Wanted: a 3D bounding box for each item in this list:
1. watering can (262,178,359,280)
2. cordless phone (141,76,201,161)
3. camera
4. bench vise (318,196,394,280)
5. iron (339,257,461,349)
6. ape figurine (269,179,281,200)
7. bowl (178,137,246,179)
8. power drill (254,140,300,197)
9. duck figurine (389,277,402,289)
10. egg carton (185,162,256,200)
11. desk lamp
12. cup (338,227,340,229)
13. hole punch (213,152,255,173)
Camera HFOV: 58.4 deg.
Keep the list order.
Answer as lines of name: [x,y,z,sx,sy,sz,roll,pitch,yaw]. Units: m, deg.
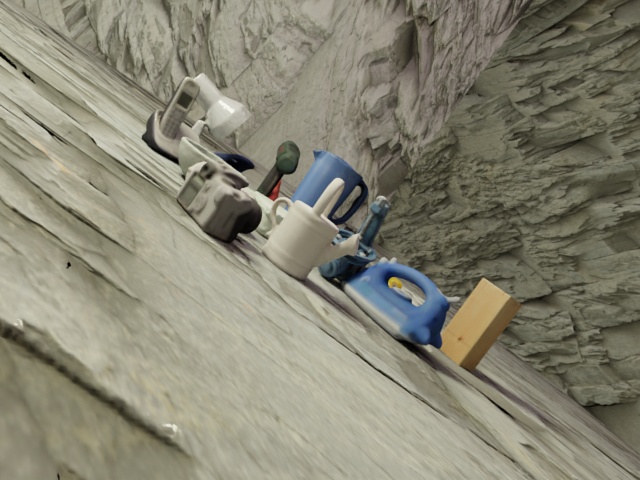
watering can: [-0.007,-0.026,1.063,0.173,0.194,0.101,34,6,-14]
cordless phone: [-0.319,-0.281,1.359,0.093,0.185,0.148,39,7,35]
camera: [-0.151,-0.062,0.981,0.137,0.101,0.142,30,8,-44]
bench vise: [0.087,-0.005,1.320,0.121,0.219,0.207,36,6,2]
iron: [0.165,0.113,1.207,0.257,0.141,0.119,39,6,31]
ape figurine: [-0.155,-0.156,1.787,0.076,0.092,0.078,37,6,15]
bowl: [-0.249,-0.150,1.260,0.167,0.074,0.167,35,6,-4]
power drill: [-0.129,-0.193,1.649,0.076,0.208,0.229,34,6,-16]
duck figurine: [0.152,0.123,1.332,0.078,0.086,0.104,31,7,-38]
egg carton: [-0.194,-0.091,1.125,0.150,0.069,0.108,39,7,32]
desk lamp: [-0.318,-0.317,1.521,0.204,0.213,0.117,34,6,-17]
cup: [0.013,0.005,1.434,0.118,0.095,0.091,33,6,-22]
hole punch: [-0.264,-0.222,1.685,0.100,0.091,0.109,39,6,29]
